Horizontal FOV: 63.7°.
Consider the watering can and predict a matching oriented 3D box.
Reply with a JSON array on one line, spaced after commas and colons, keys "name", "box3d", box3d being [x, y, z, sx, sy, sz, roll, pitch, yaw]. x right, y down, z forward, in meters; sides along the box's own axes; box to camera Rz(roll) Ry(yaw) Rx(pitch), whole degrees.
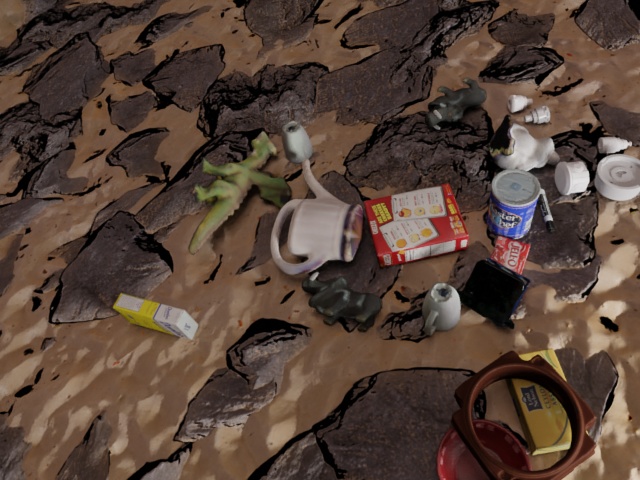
[{"name": "watering can", "box3d": [0.004, -0.064, 1.280, 0.224, 0.102, 0.355, 7, 58, 15]}]

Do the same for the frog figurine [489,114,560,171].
[{"name": "frog figurine", "box3d": [0.519, -0.230, 1.312, 0.159, 0.120, 0.141, 17, 44, -20]}]

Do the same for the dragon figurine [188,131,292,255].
[{"name": "dragon figurine", "box3d": [-0.198, -0.128, 1.375, 0.243, 0.119, 0.420, 1, 57, 3]}]
